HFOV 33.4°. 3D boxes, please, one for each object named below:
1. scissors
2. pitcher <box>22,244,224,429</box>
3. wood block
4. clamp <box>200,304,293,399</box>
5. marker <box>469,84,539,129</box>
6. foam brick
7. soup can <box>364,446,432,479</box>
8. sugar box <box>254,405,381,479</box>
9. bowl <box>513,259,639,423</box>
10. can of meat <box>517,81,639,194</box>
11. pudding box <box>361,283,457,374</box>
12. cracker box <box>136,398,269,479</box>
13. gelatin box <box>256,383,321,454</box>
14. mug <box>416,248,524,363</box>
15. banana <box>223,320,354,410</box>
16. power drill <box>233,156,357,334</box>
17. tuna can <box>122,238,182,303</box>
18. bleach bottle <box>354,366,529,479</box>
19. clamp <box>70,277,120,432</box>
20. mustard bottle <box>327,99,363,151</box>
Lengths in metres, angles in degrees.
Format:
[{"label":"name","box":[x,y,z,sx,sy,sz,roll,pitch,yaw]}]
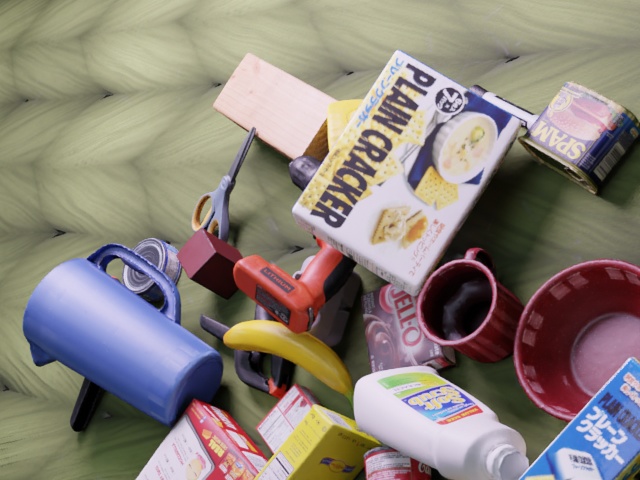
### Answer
[{"label":"scissors","box":[-0.118,-0.053,1.392,0.202,0.016,0.096,-45,55,47]},{"label":"pitcher","box":[-0.237,0.122,1.333,0.243,0.144,0.149,28,127,24]},{"label":"wood block","box":[-0.035,-0.155,1.376,0.206,0.090,0.090,35,92,45]},{"label":"clamp","box":[-0.072,0.114,1.299,0.120,0.039,0.172,-48,52,13]},{"label":"marker","box":[0.211,-0.150,1.216,0.020,0.020,0.121,-54,45,3]},{"label":"foam brick","box":[-0.136,0.031,1.369,0.051,0.078,0.053,-45,46,10]},{"label":"soup can","box":[0.080,0.264,1.068,0.069,0.068,0.102,-21,56,31]},{"label":"sugar box","box":[-0.023,0.264,1.138,0.176,0.093,0.048,-54,45,4]},{"label":"bowl","box":[0.267,0.102,1.007,0.162,0.055,0.162,-20,56,31]},{"label":"can of meat","box":[0.273,-0.110,1.117,0.084,0.057,0.102,-51,45,3]},{"label":"pudding box","box":[0.096,0.098,1.165,0.090,0.039,0.113,-25,54,27]},{"label":"cracker box","box":[-0.146,0.318,1.229,0.214,0.072,0.164,-55,44,3]},{"label":"gelatin box","box":[-0.022,0.218,1.207,0.073,0.030,0.089,-51,46,8]},{"label":"mug","box":[0.161,0.066,1.097,0.093,0.081,0.117,-9,62,37]},{"label":"banana","box":[-0.037,0.129,1.213,0.198,0.037,0.070,24,120,32]},{"label":"power drill","box":[-0.008,0.001,1.205,0.184,0.057,0.187,38,63,20]},{"label":"tuna can","box":[-0.234,0.041,1.477,0.086,0.033,0.086,-20,56,32]},{"label":"bleach bottle","box":[0.122,0.176,0.991,0.251,0.102,0.068,-167,74,-68]},{"label":"clamp","box":[-0.273,0.146,1.437,0.165,0.036,0.210,-13,71,32]},{"label":"mustard bottle","box":[0.106,-0.127,1.230,0.191,0.058,0.096,-6,48,5]}]
